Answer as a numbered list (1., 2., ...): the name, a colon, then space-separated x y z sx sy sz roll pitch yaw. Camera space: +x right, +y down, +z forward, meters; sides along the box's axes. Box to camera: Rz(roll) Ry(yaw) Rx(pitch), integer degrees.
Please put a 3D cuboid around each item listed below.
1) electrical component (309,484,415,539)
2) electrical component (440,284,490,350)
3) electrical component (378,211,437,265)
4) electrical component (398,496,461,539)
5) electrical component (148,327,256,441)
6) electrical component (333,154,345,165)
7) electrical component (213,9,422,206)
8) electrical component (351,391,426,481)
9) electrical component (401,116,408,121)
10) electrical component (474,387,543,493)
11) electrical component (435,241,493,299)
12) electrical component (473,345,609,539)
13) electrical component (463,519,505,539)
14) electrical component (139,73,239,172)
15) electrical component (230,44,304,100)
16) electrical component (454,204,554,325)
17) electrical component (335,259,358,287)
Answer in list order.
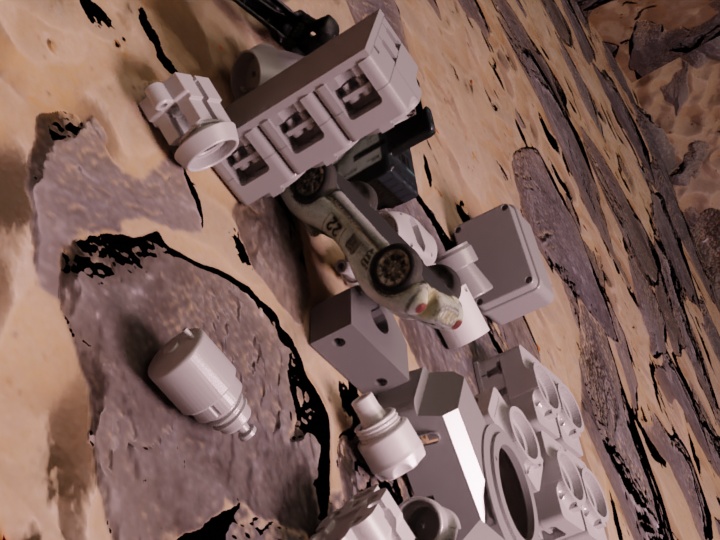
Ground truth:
1. electrical component: 0.006 0.180 0.682 0.057 0.058 0.078 58 23 -4
2. electrical component: 0.087 0.031 1.035 0.081 0.043 0.043 62 23 0
3. electrical component: 0.040 -0.008 0.979 0.077 0.043 0.079 22 45 -57
4. electrical component: 0.050 0.189 0.790 0.046 0.040 0.040 35 35 -58
5. electrical component: -0.088 0.069 0.624 0.078 0.040 0.040 52 25 -23
6. electrical component: -0.034 -0.111 0.911 0.044 0.044 0.065 62 4 -1
7. electrical component: -0.034 -0.117 0.803 0.061 0.150 0.089 52 25 -21
8. electrical component: 0.016 0.120 0.788 0.062 0.043 0.043 59 23 -4
9. electrical component: 0.017 -0.148 1.091 0.065 0.044 0.044 15 51 -55
10. electrical component: 0.123 0.157 0.957 0.089 0.056 0.050 57 23 -12
11. electrical component: 0.104 0.004 1.101 0.055 0.045 0.045 63 23 1
12. electrical component: 0.179 0.177 1.049 0.105 0.060 0.186 38 33 -44
13. electrical component: 0.077 0.248 0.698 0.105 0.060 0.186 39 19 14
14. electrical component: -0.116 -0.102 0.751 0.055 0.048 0.066 58 22 9
15. electrical component: -0.074 -0.164 0.900 0.077 0.043 0.079 0 32 -41
16. electrical component: 0.157 -0.007 1.183 0.057 0.078 0.113 36 34 -53
17. electrical component: 0.000 0.000 0.897 0.061 0.035 0.035 11 55 -59
